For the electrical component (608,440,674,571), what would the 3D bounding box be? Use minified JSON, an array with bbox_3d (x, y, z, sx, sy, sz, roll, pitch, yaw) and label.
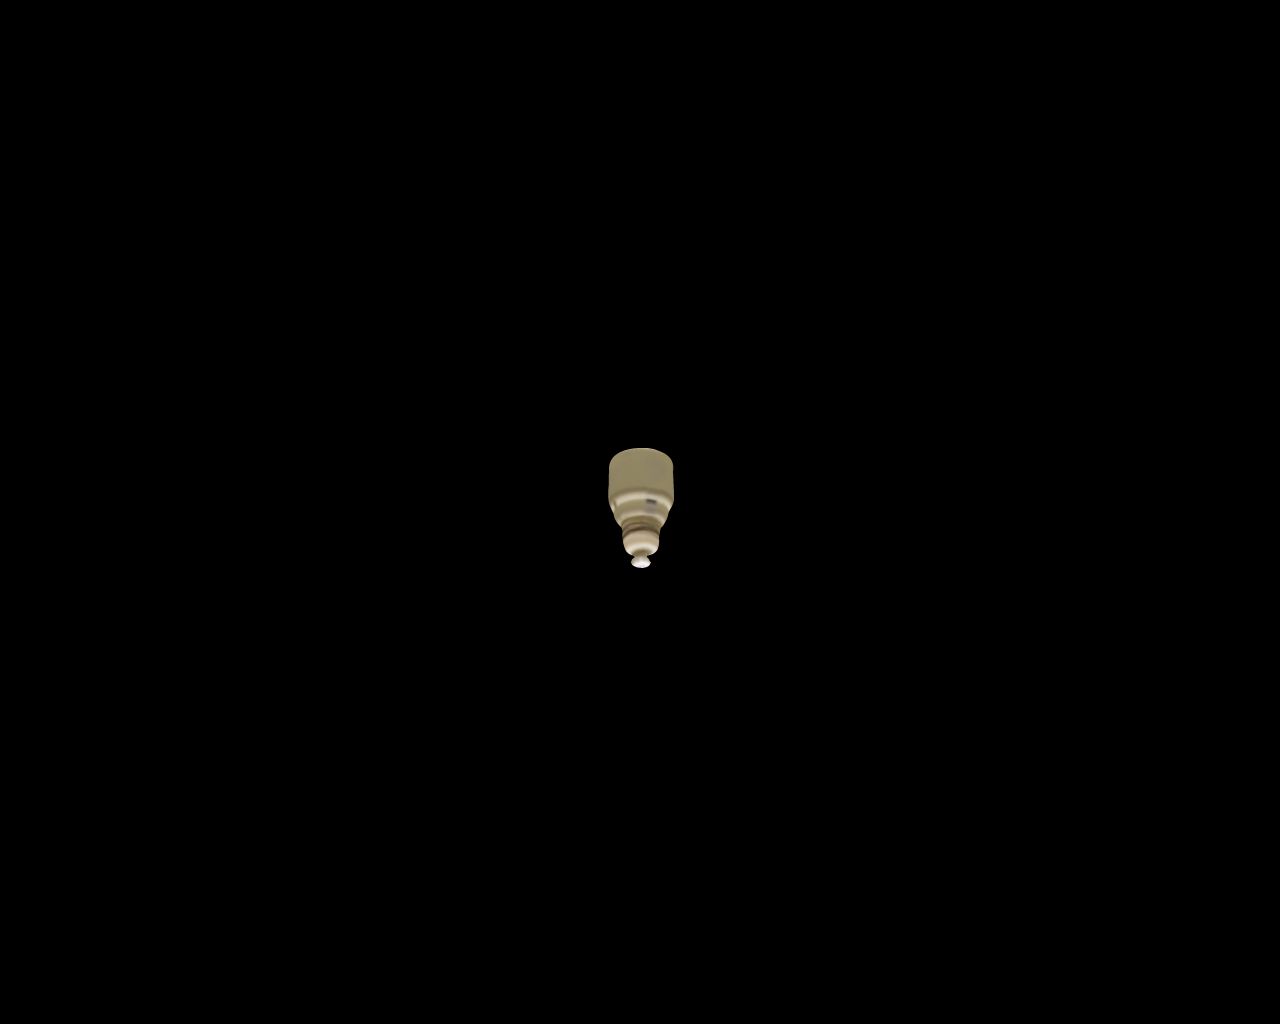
[{"bbox_3d":[0.001,-0.003,0.650,0.040,0.078,0.040,0,-26,0],"label":"electrical component"}]
